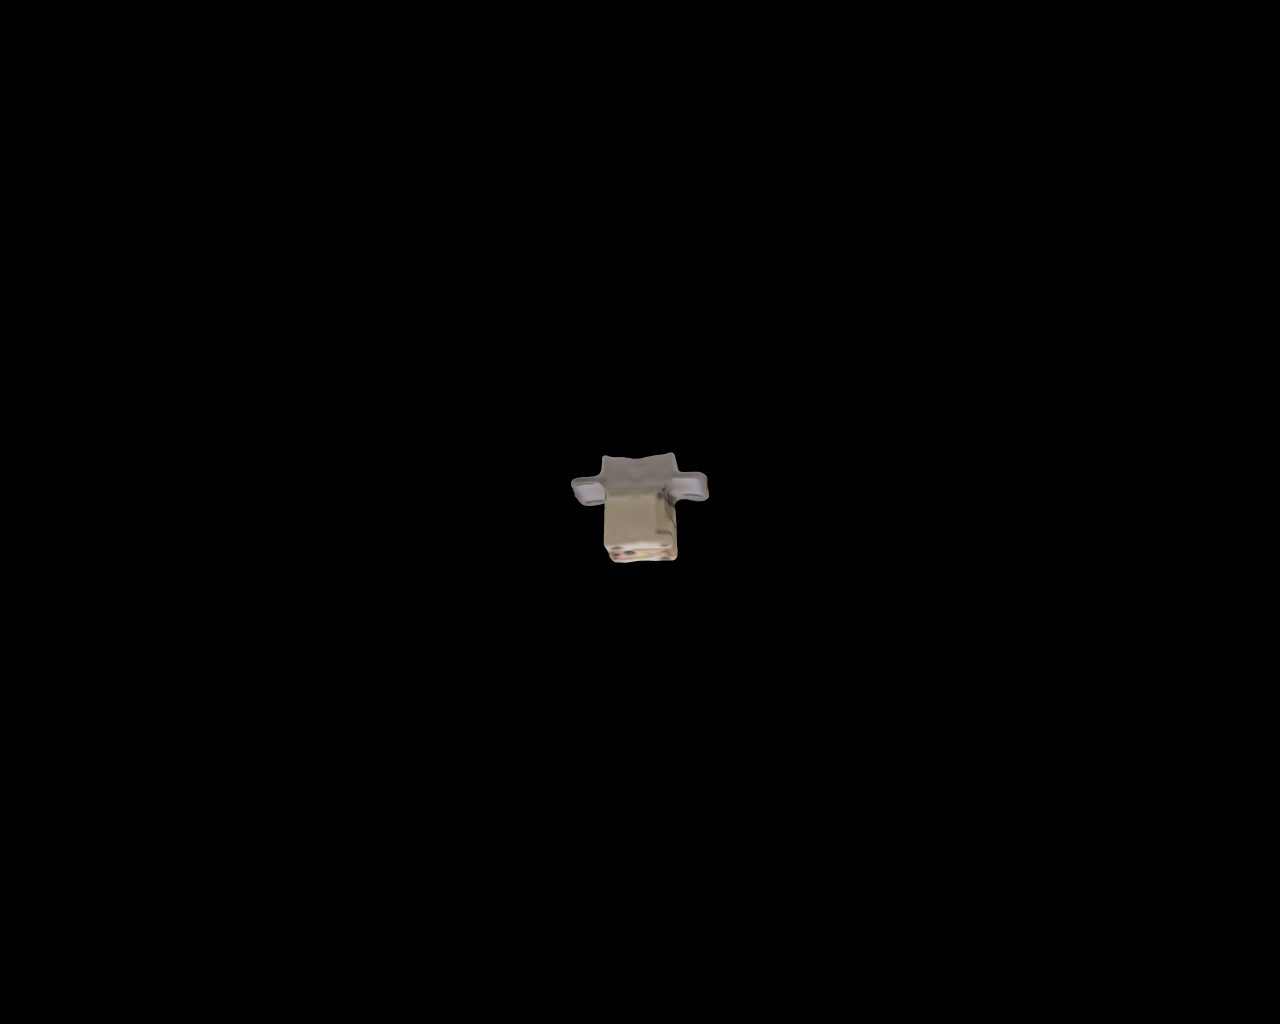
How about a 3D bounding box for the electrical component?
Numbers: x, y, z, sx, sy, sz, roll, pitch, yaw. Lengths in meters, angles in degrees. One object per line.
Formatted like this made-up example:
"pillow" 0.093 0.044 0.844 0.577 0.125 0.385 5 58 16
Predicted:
"electrical component" 0.001 -0.003 0.650 0.081 0.064 0.042 -2 -19 7
